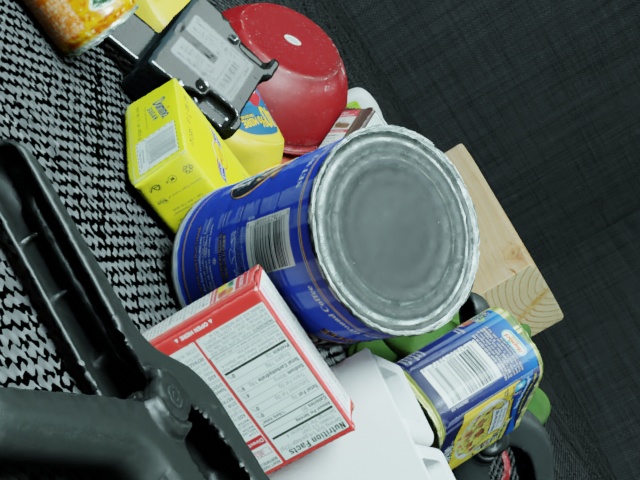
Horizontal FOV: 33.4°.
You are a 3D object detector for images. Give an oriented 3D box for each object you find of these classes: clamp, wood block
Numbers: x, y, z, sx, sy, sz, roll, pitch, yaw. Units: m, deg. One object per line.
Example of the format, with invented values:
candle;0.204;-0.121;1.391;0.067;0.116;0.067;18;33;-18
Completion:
clamp;0.096;0.133;0.713;0.171;0.120;0.039;60;-8;-13
wood block;0.157;0.008;1.089;0.090;0.091;0.206;52;12;-39
clamp;-0.074;0.073;0.418;0.210;0.036;0.164;55;13;-28

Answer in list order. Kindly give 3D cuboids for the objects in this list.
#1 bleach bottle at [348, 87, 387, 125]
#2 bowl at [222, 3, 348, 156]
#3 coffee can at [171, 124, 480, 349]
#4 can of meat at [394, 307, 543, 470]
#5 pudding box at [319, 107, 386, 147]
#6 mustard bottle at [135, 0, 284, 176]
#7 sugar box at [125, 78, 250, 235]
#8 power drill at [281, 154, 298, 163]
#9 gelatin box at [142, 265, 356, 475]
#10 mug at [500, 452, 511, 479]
bleach bottle;0.054;-0.060;1.060;0.068;0.102;0.251;57;1;-36
bowl;-0.036;-0.146;0.888;0.162;0.055;0.162;20;41;-19
coffee can;-0.001;0.006;0.559;0.102;0.141;0.103;8;76;-33
can of meat;0.078;0.095;0.630;0.057;0.083;0.102;50;-27;27
pudding box;0.039;-0.040;0.882;0.113;0.039;0.090;53;57;-36
mustard bottle;-0.077;-0.101;0.787;0.191;0.058;0.096;61;22;2
sugar box;-0.056;-0.010;0.685;0.176;0.048;0.093;50;14;-35
power drill;-0.006;-0.114;0.965;0.184;0.057;0.188;3;46;-39
gelatin box;-0.036;0.068;0.505;0.089;0.073;0.030;56;12;-18
mug;0.119;0.165;0.909;0.117;0.081;0.093;64;12;20
